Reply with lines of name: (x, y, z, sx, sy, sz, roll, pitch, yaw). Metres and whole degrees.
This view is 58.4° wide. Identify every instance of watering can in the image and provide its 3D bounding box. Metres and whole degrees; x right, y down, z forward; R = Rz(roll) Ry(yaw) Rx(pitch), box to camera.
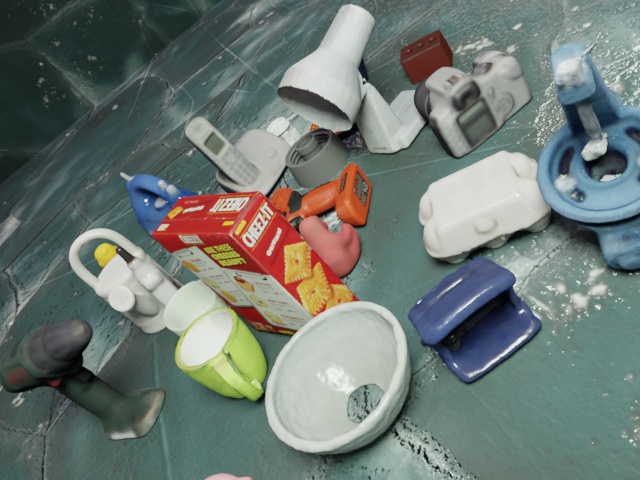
watering can: (-0.311, 0.060, 0.924, 0.172, 0.195, 0.101, 15, 62, 51)

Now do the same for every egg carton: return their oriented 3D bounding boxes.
egg carton: (0.186, -0.036, 0.658, 0.150, 0.070, 0.107, -25, 36, 22)

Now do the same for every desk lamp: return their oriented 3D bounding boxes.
desk lamp: (0.060, -0.231, 0.876, 0.117, 0.214, 0.203, 14, 61, 51)

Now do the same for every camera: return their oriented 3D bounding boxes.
camera: (0.199, -0.211, 0.820, 0.143, 0.101, 0.136, -40, 33, 1)

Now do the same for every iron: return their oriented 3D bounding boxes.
iron: (-0.297, -0.079, 1.119, 0.257, 0.142, 0.119, 9, 57, 49)

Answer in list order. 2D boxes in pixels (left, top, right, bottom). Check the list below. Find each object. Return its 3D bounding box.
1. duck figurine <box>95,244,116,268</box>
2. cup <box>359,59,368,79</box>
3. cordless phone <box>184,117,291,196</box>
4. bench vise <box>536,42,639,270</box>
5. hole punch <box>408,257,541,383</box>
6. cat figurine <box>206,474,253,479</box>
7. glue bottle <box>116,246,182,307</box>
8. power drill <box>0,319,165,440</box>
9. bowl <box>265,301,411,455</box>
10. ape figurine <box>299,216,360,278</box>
duck figurine: (-0.403, 0.043, 1.133, 0.104, 0.086, 0.077, 9, 57, 49)
cup: (0.052, -0.351, 1.132, 0.091, 0.095, 0.118, -20, 39, 28)
cordless phone: (-0.148, -0.169, 1.037, 0.093, 0.186, 0.148, -5, 47, 42)
bench vise: (0.247, -0.104, 0.540, 0.121, 0.220, 0.207, -29, 35, 16)
hole punch: (0.140, 0.067, 0.565, 0.108, 0.091, 0.101, -39, 33, 2)
cat figurine: (-0.104, 0.266, 0.551, 0.127, 0.118, 0.067, -17, 40, 31)
glue bottle: (-0.243, 0.068, 0.868, 0.037, 0.174, 0.078, -46, 34, -8)
power drill: (-0.316, 0.187, 0.769, 0.229, 0.209, 0.075, -17, 40, 31)
bowl: (0.030, 0.151, 0.592, 0.167, 0.075, 0.167, -26, 36, 21)
ape figurine: (0.007, 0.003, 0.770, 0.077, 0.092, 0.076, -21, 38, 26)
